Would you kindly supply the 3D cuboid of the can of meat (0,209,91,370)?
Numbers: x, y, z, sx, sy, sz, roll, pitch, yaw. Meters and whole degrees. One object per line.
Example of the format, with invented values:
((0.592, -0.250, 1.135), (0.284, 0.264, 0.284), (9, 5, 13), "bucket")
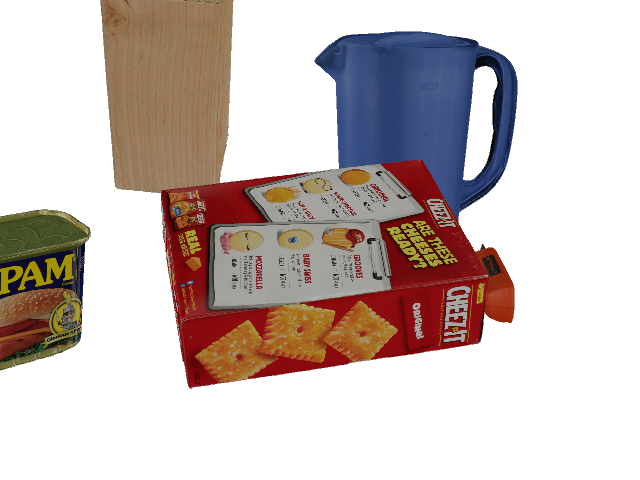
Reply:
((-0.204, 0.034, 0.697), (0.101, 0.084, 0.058), (-13, 30, -41), "can of meat")

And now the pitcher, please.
((0.088, -0.075, 1.011), (0.149, 0.243, 0.144), (14, 21, 38), "pitcher")

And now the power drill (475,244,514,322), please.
((0.117, 0.062, 1.193), (0.187, 0.057, 0.184), (-3, 28, -3), "power drill")

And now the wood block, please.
((-0.121, -0.139, 0.866), (0.091, 0.090, 0.206), (6, -41, -1), "wood block")

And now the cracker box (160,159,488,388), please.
((-0.004, 0.020, 0.794), (0.213, 0.072, 0.164), (-7, 36, -9), "cracker box")
